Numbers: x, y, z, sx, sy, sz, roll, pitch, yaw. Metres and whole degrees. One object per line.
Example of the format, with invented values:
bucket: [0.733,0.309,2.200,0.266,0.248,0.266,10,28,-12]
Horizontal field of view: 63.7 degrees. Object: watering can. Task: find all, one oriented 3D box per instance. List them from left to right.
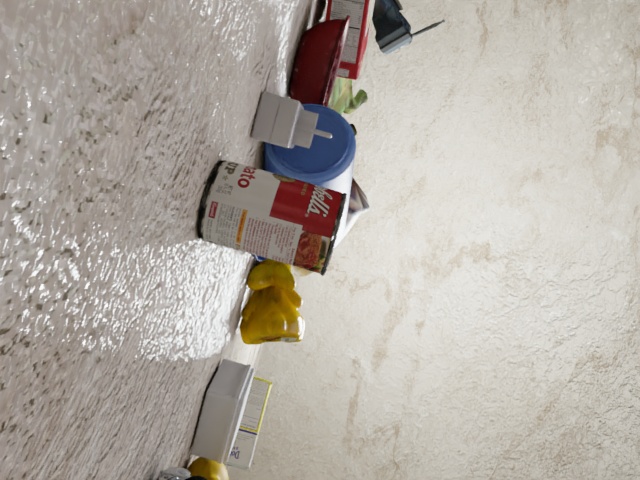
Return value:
watering can: [0.003,-0.057,1.141,0.221,0.103,0.354,-50,-161,20]

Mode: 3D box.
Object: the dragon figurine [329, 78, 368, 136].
dragon figurine: [0.008,-0.253,1.008,0.240,0.122,0.415,72,35,-75]
